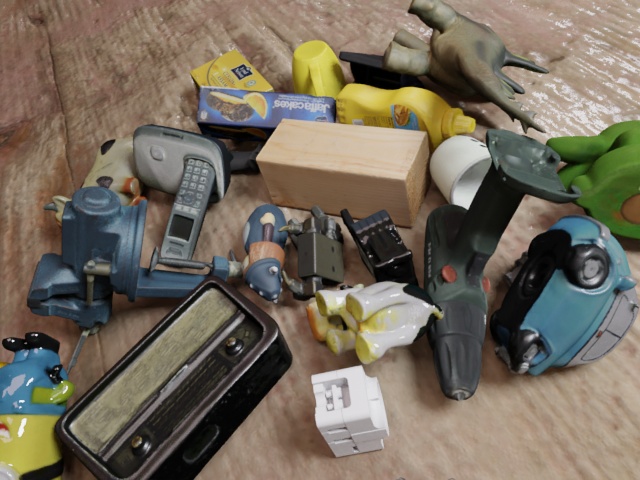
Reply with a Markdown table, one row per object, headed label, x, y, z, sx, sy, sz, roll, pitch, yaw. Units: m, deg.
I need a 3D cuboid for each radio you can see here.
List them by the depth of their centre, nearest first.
| label | x | y | z | sx | sy | sz | roll | pitch | yaw |
| --- | --- | --- | --- | --- | --- | --- | --- | --- | --- |
| radio | -0.145 | 0.159 | 0.573 | 0.131 | 0.073 | 0.229 | 28 | 64 | 34 |

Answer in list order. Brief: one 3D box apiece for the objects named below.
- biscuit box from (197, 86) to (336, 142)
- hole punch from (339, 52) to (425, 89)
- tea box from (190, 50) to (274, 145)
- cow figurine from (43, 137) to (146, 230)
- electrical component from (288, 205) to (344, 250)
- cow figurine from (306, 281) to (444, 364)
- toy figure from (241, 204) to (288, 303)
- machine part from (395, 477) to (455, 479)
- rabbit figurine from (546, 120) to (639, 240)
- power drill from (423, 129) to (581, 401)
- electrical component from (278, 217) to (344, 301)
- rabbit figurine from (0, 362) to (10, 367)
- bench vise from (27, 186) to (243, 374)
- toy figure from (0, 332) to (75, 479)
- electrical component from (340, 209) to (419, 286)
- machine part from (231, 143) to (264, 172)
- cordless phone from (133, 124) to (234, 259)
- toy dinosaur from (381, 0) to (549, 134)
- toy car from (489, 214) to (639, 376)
| label | x | y | z | sx | sy | sz | roll | pitch | yaw |
| --- | --- | --- | --- | --- | --- | --- | --- | --- | --- |
| biscuit box | -0.077 | -0.182 | 0.801 | 0.203 | 0.063 | 0.059 | 3 | 78 | -1 |
| hole punch | 0.094 | -0.241 | 0.839 | 0.142 | 0.092 | 0.116 | 22 | 29 | 33 |
| tea box | -0.145 | -0.247 | 0.916 | 0.098 | 0.068 | 0.170 | -31 | 48 | -9 |
| cow figurine | -0.329 | -0.074 | 0.818 | 0.127 | 0.085 | 0.195 | -1 | 53 | 8 |
| electrical component | -0.001 | -0.002 | 0.696 | 0.063 | 0.021 | 0.094 | -29 | 54 | -9 |
| cow figurine | 0.048 | 0.075 | 0.556 | 0.098 | 0.068 | 0.167 | -14 | 1 | -22 |
| toy figure | -0.069 | 0.017 | 0.667 | 0.058 | 0.064 | 0.154 | -18 | 37 | 13 |
| machine part | 0.014 | 0.268 | 0.431 | 0.243 | 0.079 | 0.079 | -26 | 49 | -6 |
| rabbit figurine | 0.346 | -0.077 | 0.617 | 0.159 | 0.121 | 0.170 | 0 | 33 | 25 |
| power drill | 0.163 | 0.012 | 0.525 | 0.086 | 0.207 | 0.232 | 11 | 39 | -3 |
| electrical component | -0.010 | 0.020 | 0.633 | 0.045 | 0.078 | 0.102 | -13 | 75 | 32 |
| rabbit figurine | -0.408 | 0.162 | 0.619 | 0.173 | 0.162 | 0.122 | 11 | 41 | 3 |
| bench vise | -0.216 | 0.043 | 0.648 | 0.240 | 0.223 | 0.129 | 7 | 28 | -19 |
| toy figure | -0.305 | 0.192 | 0.560 | 0.082 | 0.089 | 0.180 | -24 | 57 | 42 |
| electrical component | 0.068 | 0.005 | 0.639 | 0.048 | 0.074 | 0.119 | -24 | 46 | -2 |
| machine part | -0.149 | -0.125 | 0.837 | 0.139 | 0.039 | 0.084 | -1 | 43 | 19 |
| cordless phone | -0.209 | -0.062 | 0.760 | 0.147 | 0.088 | 0.184 | 14 | 83 | 15 |
| toy dinosaur | 0.190 | -0.237 | 0.700 | 0.199 | 0.105 | 0.471 | 24 | 32 | -3 |
| toy car | 0.241 | 0.063 | 0.511 | 0.103 | 0.109 | 0.161 | 26 | 96 | -2 |
